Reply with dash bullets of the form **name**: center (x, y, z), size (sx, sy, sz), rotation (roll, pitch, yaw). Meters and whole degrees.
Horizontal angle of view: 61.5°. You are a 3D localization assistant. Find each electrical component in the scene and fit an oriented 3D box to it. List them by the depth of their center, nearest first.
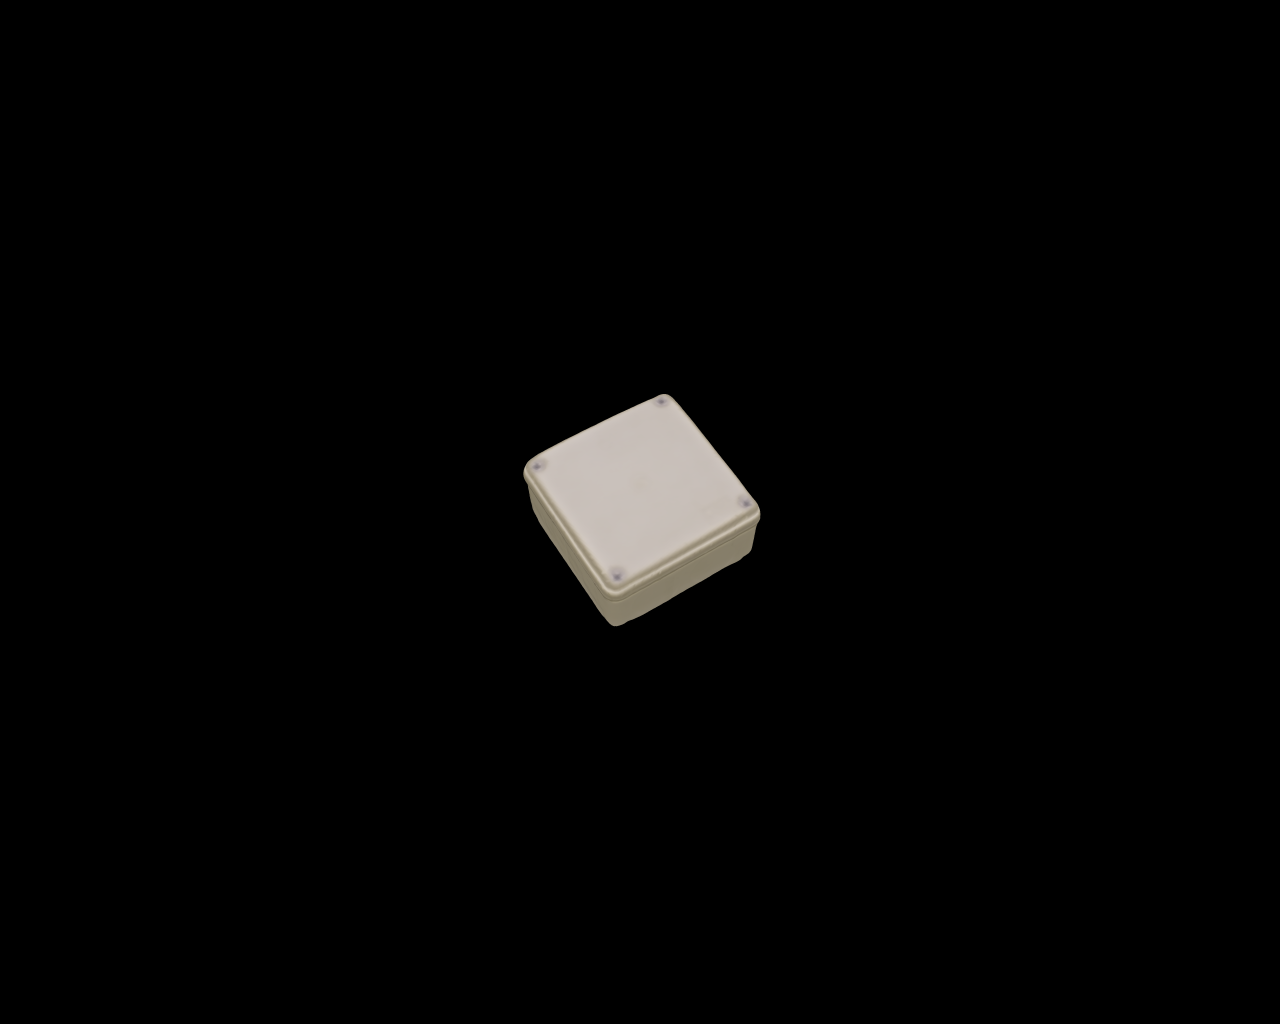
- **electrical component**: center (0.001, -0.003, 0.650), size (0.109, 0.109, 0.056), rotation (-28, -28, -16)
